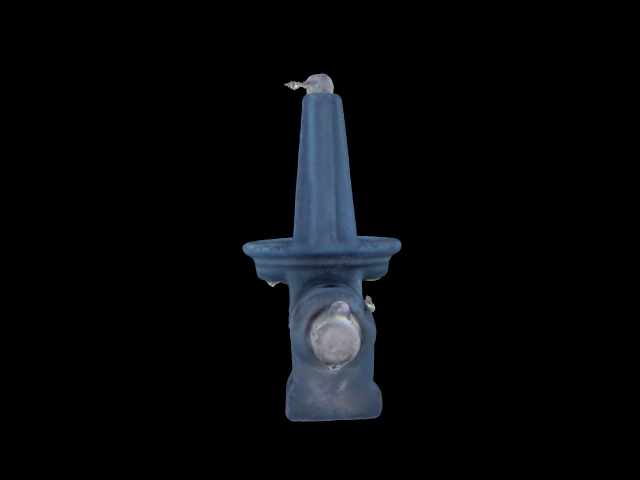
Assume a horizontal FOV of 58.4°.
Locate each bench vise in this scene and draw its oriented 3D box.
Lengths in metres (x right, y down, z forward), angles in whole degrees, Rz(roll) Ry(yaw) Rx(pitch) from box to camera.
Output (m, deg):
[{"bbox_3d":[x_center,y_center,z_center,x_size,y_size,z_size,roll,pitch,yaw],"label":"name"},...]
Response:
[{"bbox_3d":[0.015,0.000,0.404,0.122,0.220,0.206,-8,21,-20],"label":"bench vise"}]
